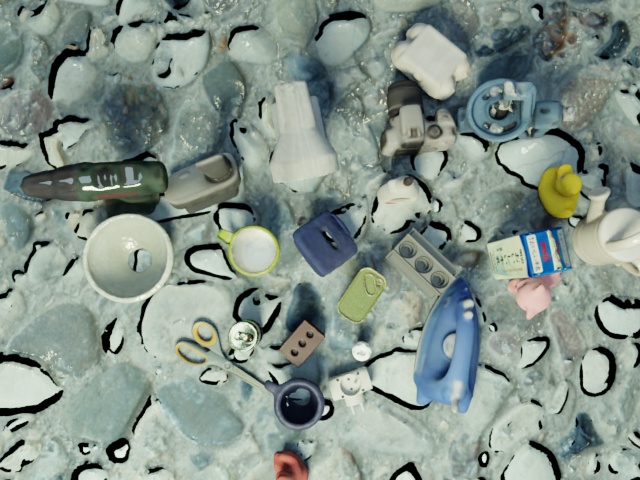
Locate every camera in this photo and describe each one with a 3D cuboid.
[{"bbox_3d":[0.185,-0.240,1.107,0.143,0.101,0.137,-6,85,-1],"label":"camera"}]

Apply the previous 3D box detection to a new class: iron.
[{"bbox_3d":[0.250,0.187,1.047,0.118,0.141,0.258,10,84,1],"label":"iron"}]

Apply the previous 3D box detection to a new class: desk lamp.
[{"bbox_3d":[-0.039,-0.190,1.043,0.118,0.213,0.203,-11,85,-1],"label":"desk lamp"}]

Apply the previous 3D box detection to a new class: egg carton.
[{"bbox_3d":[0.219,-0.353,1.134,0.150,0.069,0.107,39,85,3],"label":"egg carton"}]

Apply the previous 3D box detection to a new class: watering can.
[{"bbox_3d":[0.543,-0.014,1.044,0.173,0.194,0.101,37,85,3],"label":"watering can"}]

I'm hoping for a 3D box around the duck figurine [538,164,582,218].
[{"bbox_3d":[0.473,-0.097,1.105,0.077,0.086,0.104,-7,85,-1],"label":"duck figurine"}]

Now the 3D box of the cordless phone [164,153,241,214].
[{"bbox_3d":[-0.224,-0.118,1.048,0.147,0.185,0.094,-26,85,-3],"label":"cordless phone"}]

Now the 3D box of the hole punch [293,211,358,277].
[{"bbox_3d":[0.010,0.004,1.087,0.101,0.091,0.108,-38,86,-4],"label":"hole punch"}]

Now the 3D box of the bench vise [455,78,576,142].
[{"bbox_3d":[0.370,-0.255,1.052,0.207,0.219,0.121,-16,85,-2],"label":"bench vise"}]

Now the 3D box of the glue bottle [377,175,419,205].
[{"bbox_3d":[0.152,-0.096,1.057,0.078,0.173,0.037,-7,84,-1],"label":"glue bottle"}]

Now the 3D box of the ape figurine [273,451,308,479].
[{"bbox_3d":[-0.059,0.434,1.044,0.076,0.092,0.078,27,85,2],"label":"ape figurine"}]

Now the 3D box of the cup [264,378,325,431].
[{"bbox_3d":[-0.049,0.289,1.056,0.117,0.095,0.092,30,85,2],"label":"cup"}]

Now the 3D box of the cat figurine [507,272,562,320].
[{"bbox_3d":[0.409,0.088,1.071,0.128,0.117,0.067,-42,86,-4],"label":"cat figurine"}]

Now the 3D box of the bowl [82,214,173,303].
[{"bbox_3d":[-0.354,0.036,1.087,0.167,0.074,0.167,0,84,-1],"label":"bowl"}]

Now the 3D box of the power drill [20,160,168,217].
[{"bbox_3d":[-0.379,-0.092,1.032,0.229,0.208,0.076,-9,84,-1],"label":"power drill"}]
